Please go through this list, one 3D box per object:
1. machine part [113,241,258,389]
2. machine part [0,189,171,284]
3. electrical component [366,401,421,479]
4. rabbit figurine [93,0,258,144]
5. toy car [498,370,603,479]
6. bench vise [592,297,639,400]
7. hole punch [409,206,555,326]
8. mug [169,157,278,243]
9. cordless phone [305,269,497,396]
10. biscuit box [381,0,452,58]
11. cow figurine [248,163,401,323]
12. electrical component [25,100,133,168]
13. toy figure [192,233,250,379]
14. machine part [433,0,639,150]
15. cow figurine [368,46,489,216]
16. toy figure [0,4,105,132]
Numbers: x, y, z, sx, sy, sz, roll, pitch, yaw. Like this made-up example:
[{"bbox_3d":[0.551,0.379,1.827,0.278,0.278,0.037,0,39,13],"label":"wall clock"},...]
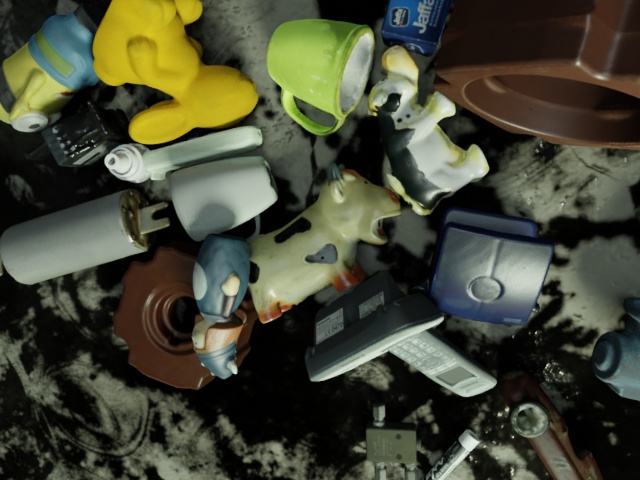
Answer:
[{"bbox_3d":[-0.160,0.089,0.642,0.179,0.056,0.179,1,96,11],"label":"machine part"},{"bbox_3d":[-0.290,-0.003,0.648,0.243,0.079,0.079,-15,92,13],"label":"machine part"},{"bbox_3d":[0.086,0.235,0.625,0.063,0.021,0.094,-2,94,11],"label":"electrical component"},{"bbox_3d":[-0.157,-0.179,0.591,0.173,0.122,0.162,32,103,-13],"label":"rabbit figurine"},{"bbox_3d":[0.252,0.225,0.558,0.053,0.089,0.202,-33,88,11],"label":"toy car"},{"bbox_3d":[0.391,0.085,0.506,0.224,0.129,0.240,16,104,9],"label":"bench vise"},{"bbox_3d":[0.172,0.031,0.559,0.142,0.092,0.115,9,101,6],"label":"hole punch"},{"bbox_3d":[-0.100,-0.043,0.609,0.107,0.081,0.109,-20,108,6],"label":"mug"},{"bbox_3d":[0.091,0.131,0.589,0.184,0.089,0.146,37,125,-24],"label":"cordless phone"},{"bbox_3d":[0.119,-0.297,0.551,0.063,0.059,0.202,17,98,9],"label":"biscuit box"},{"bbox_3d":[-0.001,-0.002,0.592,0.195,0.085,0.127,-26,91,16],"label":"cow figurine"},{"bbox_3d":[-0.289,-0.114,0.638,0.119,0.075,0.047,-30,89,8],"label":"electrical component"},{"bbox_3d":[-0.107,0.071,0.569,0.058,0.064,0.154,7,94,0],"label":"toy figure"},{"bbox_3d":[0.218,-0.147,0.459,0.201,0.202,0.087,15,92,-36],"label":"machine part"},{"bbox_3d":[0.095,-0.114,0.564,0.098,0.068,0.167,-34,89,7],"label":"cow figurine"},{"bbox_3d":[-0.316,-0.203,0.634,0.180,0.082,0.089,-40,74,17],"label":"toy figure"}]
